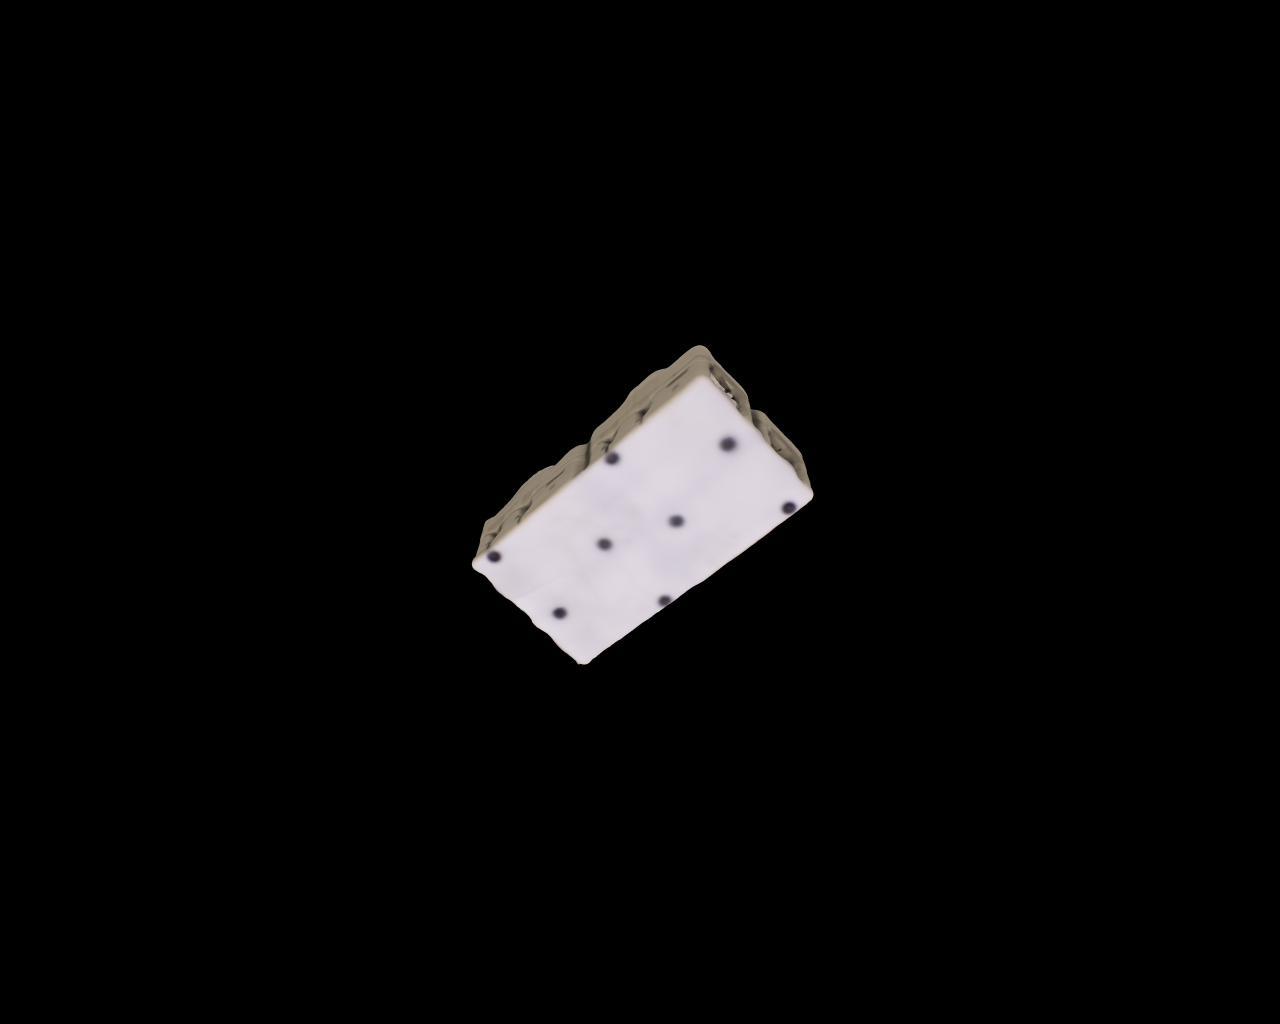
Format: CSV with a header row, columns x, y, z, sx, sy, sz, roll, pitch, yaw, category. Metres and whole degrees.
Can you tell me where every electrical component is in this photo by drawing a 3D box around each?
x,y,z,sx,sy,sz,roll,pitch,yaw,category
0.001,-0.003,0.650,0.186,0.105,0.060,-38,22,18,electrical component
